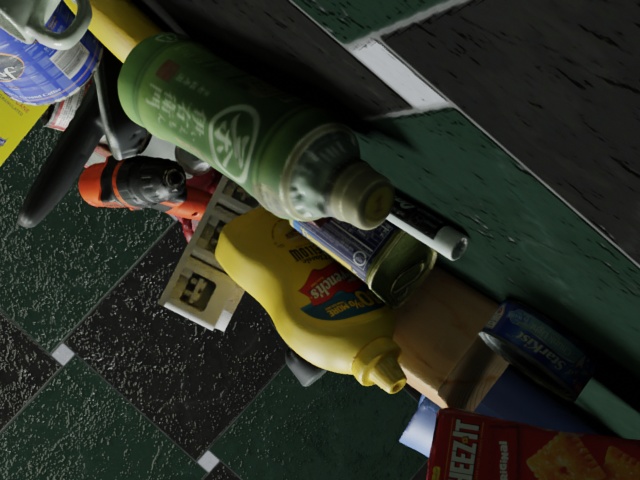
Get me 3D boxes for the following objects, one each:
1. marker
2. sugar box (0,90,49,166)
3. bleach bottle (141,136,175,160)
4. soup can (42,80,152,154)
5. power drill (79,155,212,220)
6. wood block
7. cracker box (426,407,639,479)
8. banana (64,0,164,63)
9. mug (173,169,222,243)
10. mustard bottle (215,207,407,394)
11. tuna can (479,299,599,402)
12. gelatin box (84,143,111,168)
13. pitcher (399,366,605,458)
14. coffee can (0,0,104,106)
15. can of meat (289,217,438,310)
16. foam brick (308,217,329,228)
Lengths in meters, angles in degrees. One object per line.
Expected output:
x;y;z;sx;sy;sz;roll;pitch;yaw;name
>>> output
0.049;-0.022;0.728;0.121;0.020;0.020;34;173;32;marker
-0.278;-0.143;0.952;0.048;0.176;0.093;37;175;24;sugar box
-0.230;-0.139;1.268;0.102;0.068;0.251;36;178;-26;bleach bottle
-0.222;-0.133;1.083;0.102;0.068;0.069;16;-177;-25;soup can
-0.133;-0.045;1.095;0.187;0.057;0.185;16;173;-35;power drill
0.060;0.056;0.923;0.206;0.090;0.090;34;172;33;wood block
0.188;0.175;0.790;0.214;0.072;0.164;9;169;8;cracker box
-0.123;-0.138;0.786;0.197;0.037;0.070;43;-171;-37;banana
-0.139;-0.042;1.251;0.093;0.117;0.081;-7;145;25;mug
0.004;0.049;0.846;0.096;0.058;0.192;-13;-132;-37;mustard bottle
0.162;0.081;0.790;0.086;0.033;0.086;37;174;4;tuna can
-0.234;-0.086;1.247;0.089;0.030;0.073;29;-174;-16;gelatin box
0.211;0.216;1.094;0.243;0.149;0.145;32;134;12;pitcher
-0.241;-0.178;0.825;0.103;0.103;0.140;35;174;18;coffee can
0.033;-0.001;0.797;0.084;0.057;0.102;36;177;23;can of meat
-0.020;-0.053;0.732;0.078;0.053;0.051;31;171;43;foam brick
